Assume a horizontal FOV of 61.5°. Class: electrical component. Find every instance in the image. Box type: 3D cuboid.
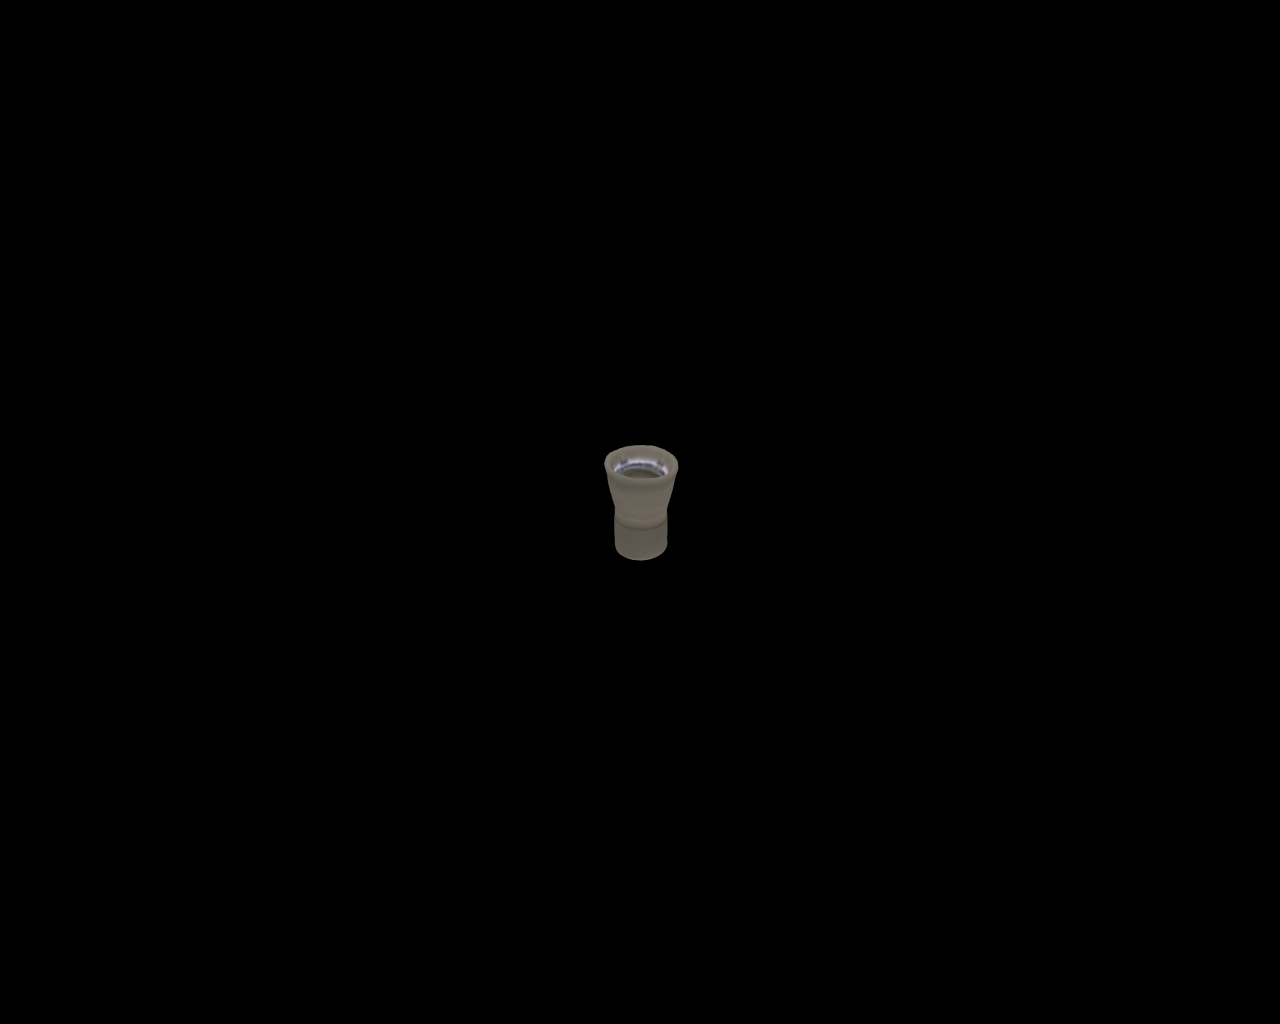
[{"bbox_3d":[0.001,-0.003,0.650,0.044,0.065,0.044,0,31,0],"label":"electrical component"}]
